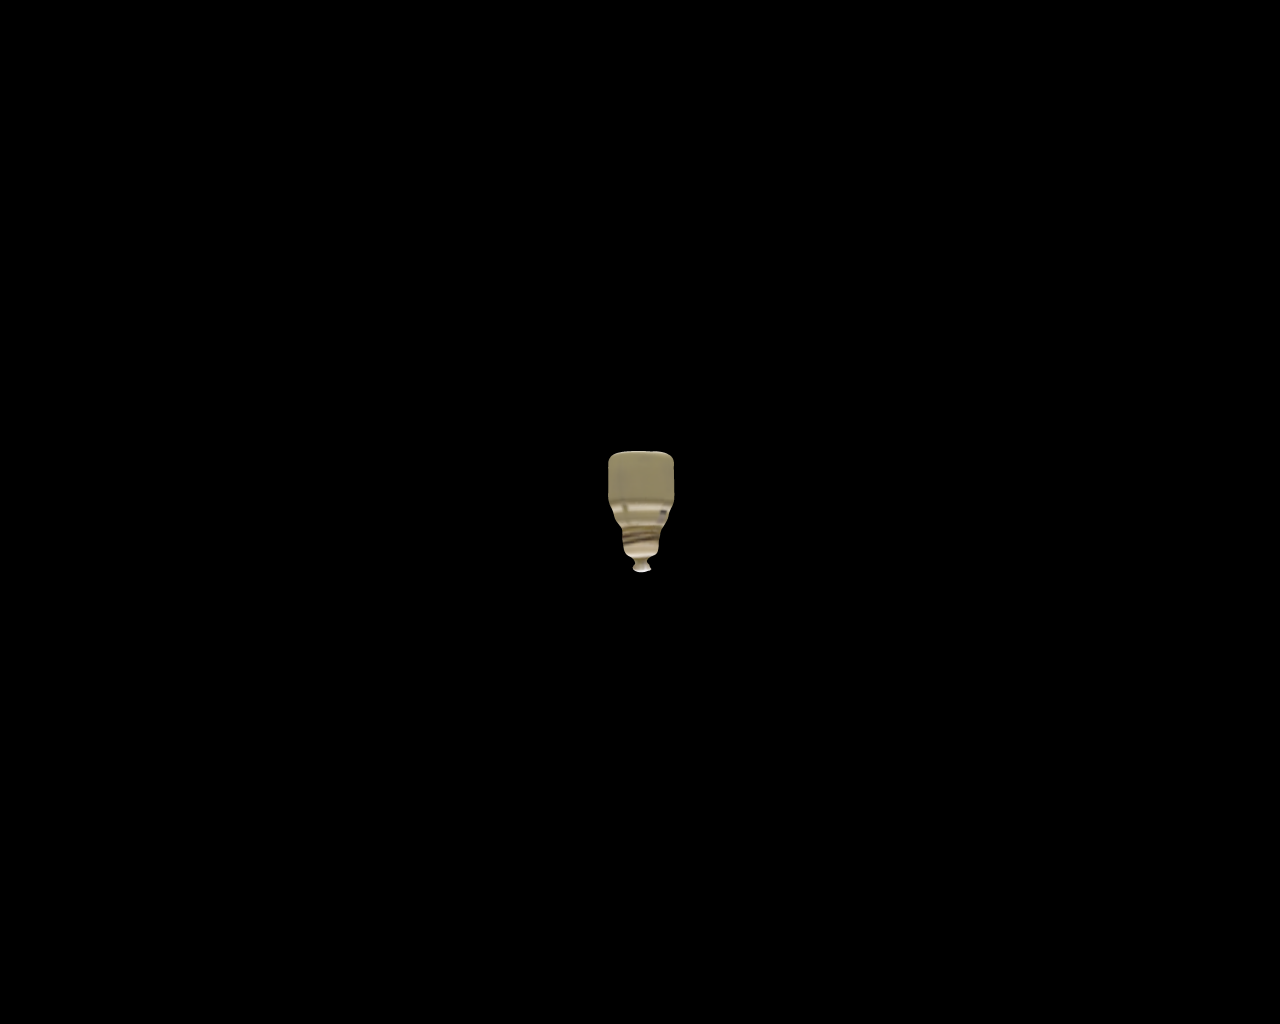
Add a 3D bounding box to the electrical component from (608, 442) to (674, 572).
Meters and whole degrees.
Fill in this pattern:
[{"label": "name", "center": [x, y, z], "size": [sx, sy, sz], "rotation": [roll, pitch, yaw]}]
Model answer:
[{"label": "electrical component", "center": [0.001, -0.003, 0.650], "size": [0.040, 0.078, 0.040], "rotation": [0, -5, 0]}]
